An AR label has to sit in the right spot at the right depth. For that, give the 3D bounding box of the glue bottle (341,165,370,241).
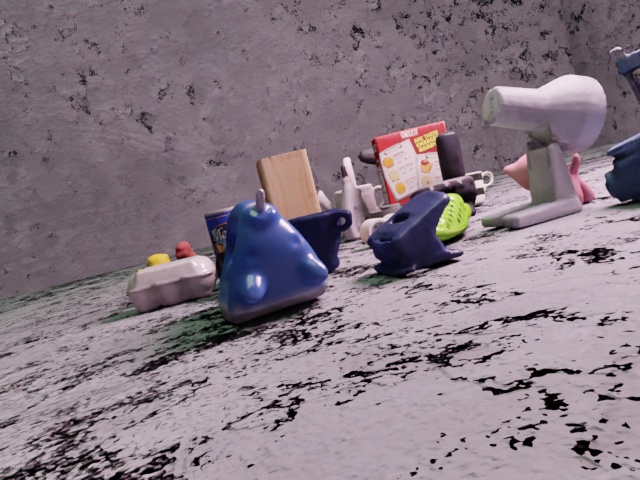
[{"bbox_3d":[0.075,-0.090,1.336,0.078,0.173,0.037,-18,6,-42],"label":"glue bottle"}]

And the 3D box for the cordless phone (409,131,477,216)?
[{"bbox_3d":[0.252,-0.131,1.224,0.148,0.185,0.094,-15,5,-10],"label":"cordless phone"}]

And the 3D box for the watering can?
[{"bbox_3d":[0.078,-0.109,1.436,0.173,0.194,0.100,-15,5,-13],"label":"watering can"}]

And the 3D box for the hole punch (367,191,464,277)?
[{"bbox_3d":[0.114,-0.009,0.726,0.101,0.091,0.108,-15,5,-16],"label":"hole punch"}]

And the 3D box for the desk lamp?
[{"bbox_3d":[0.342,-0.142,0.890,0.203,0.213,0.117,-15,5,-17],"label":"desk lamp"}]

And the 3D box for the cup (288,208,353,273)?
[{"bbox_3d":[0.008,0.003,0.883,0.117,0.095,0.092,-11,6,35],"label":"cup"}]

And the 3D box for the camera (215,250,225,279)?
[{"bbox_3d":[-0.116,0.025,0.965,0.137,0.101,0.142,-18,6,-43],"label":"camera"}]

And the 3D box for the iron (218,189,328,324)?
[{"bbox_3d":[-0.087,0.016,0.718,0.119,0.141,0.257,-16,5,-21],"label":"iron"}]

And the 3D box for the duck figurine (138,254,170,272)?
[{"bbox_3d":[-0.294,0.067,1.085,0.104,0.086,0.077,-14,5,-3],"label":"duck figurine"}]

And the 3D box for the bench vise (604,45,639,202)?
[{"bbox_3d":[0.492,-0.175,0.791,0.207,0.220,0.122,-13,5,14],"label":"bench vise"}]

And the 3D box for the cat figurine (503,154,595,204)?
[{"bbox_3d":[0.383,-0.109,0.969,0.067,0.118,0.127,-18,6,-42],"label":"cat figurine"}]

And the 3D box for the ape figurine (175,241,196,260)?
[{"bbox_3d":[-0.313,0.049,1.335,0.077,0.092,0.076,-11,6,34],"label":"ape figurine"}]

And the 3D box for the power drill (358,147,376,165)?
[{"bbox_3d":[0.230,-0.160,1.509,0.230,0.208,0.075,-15,5,-8],"label":"power drill"}]

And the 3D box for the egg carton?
[{"bbox_3d":[-0.251,0.073,0.987,0.150,0.069,0.107,-14,4,-5],"label":"egg carton"}]
